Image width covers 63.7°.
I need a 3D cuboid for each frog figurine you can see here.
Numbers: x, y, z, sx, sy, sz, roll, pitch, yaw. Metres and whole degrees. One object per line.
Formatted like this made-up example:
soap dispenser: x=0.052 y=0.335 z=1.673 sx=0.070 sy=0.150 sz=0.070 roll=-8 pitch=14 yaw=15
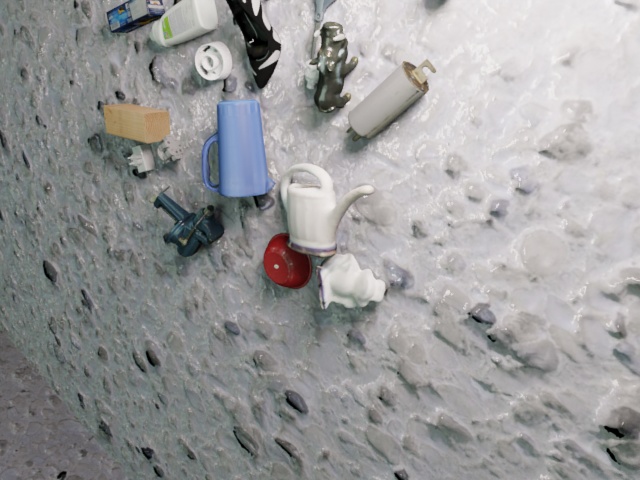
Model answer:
frog figurine: x=0.075 y=0.099 z=1.250 sx=0.159 sy=0.123 sz=0.137 roll=-5 pitch=95 yaw=2

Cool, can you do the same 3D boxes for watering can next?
watering can: x=0.004 y=-0.061 z=1.210 sx=0.350 sy=0.105 sz=0.221 roll=22 pitch=119 yaw=52
